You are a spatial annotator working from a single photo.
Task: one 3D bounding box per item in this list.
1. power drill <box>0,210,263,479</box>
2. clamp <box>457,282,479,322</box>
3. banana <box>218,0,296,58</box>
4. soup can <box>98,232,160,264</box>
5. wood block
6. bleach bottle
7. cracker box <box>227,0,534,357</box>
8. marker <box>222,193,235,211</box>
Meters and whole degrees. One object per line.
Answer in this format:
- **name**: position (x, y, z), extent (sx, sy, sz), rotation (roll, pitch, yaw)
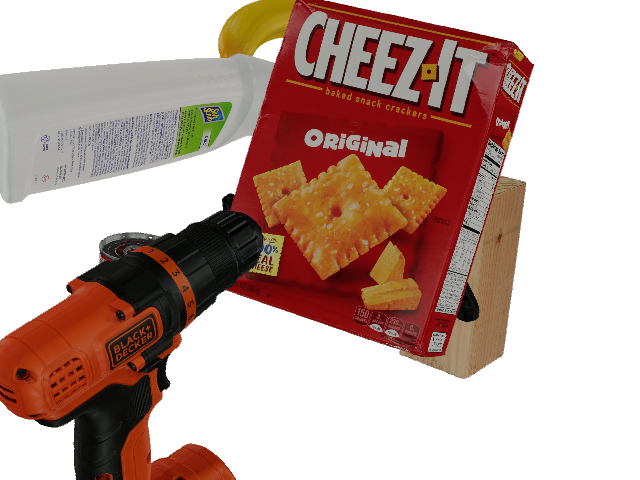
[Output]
- **power drill**: position (-0.095, 0.090, 0.623), extent (0.057, 0.188, 0.184), rotation (21, 40, 37)
- **clamp**: position (0.092, 0.014, 0.924), extent (0.039, 0.171, 0.120), rotation (-12, 15, 26)
- **banana**: position (-0.041, -0.193, 0.977), extent (0.070, 0.037, 0.197), rotation (39, 32, 19)
- **soup can**: position (-0.173, 0.052, 0.993), extent (0.068, 0.102, 0.068), rotation (5, 21, -2)
- **wood block**: position (0.155, 0.032, 1.170), extent (0.090, 0.206, 0.090), rotation (18, 24, 34)
- **bleach bottle**: position (-0.127, -0.095, 0.835), extent (0.250, 0.068, 0.103), rotation (-11, -30, -23)
- **cracker box**: position (0.033, -0.045, 0.734), extent (0.164, 0.214, 0.072), rotation (17, 1, 22)
- **marker**: position (-0.099, -0.002, 1.185), extent (0.020, 0.121, 0.020), rotation (2, 40, -2)
